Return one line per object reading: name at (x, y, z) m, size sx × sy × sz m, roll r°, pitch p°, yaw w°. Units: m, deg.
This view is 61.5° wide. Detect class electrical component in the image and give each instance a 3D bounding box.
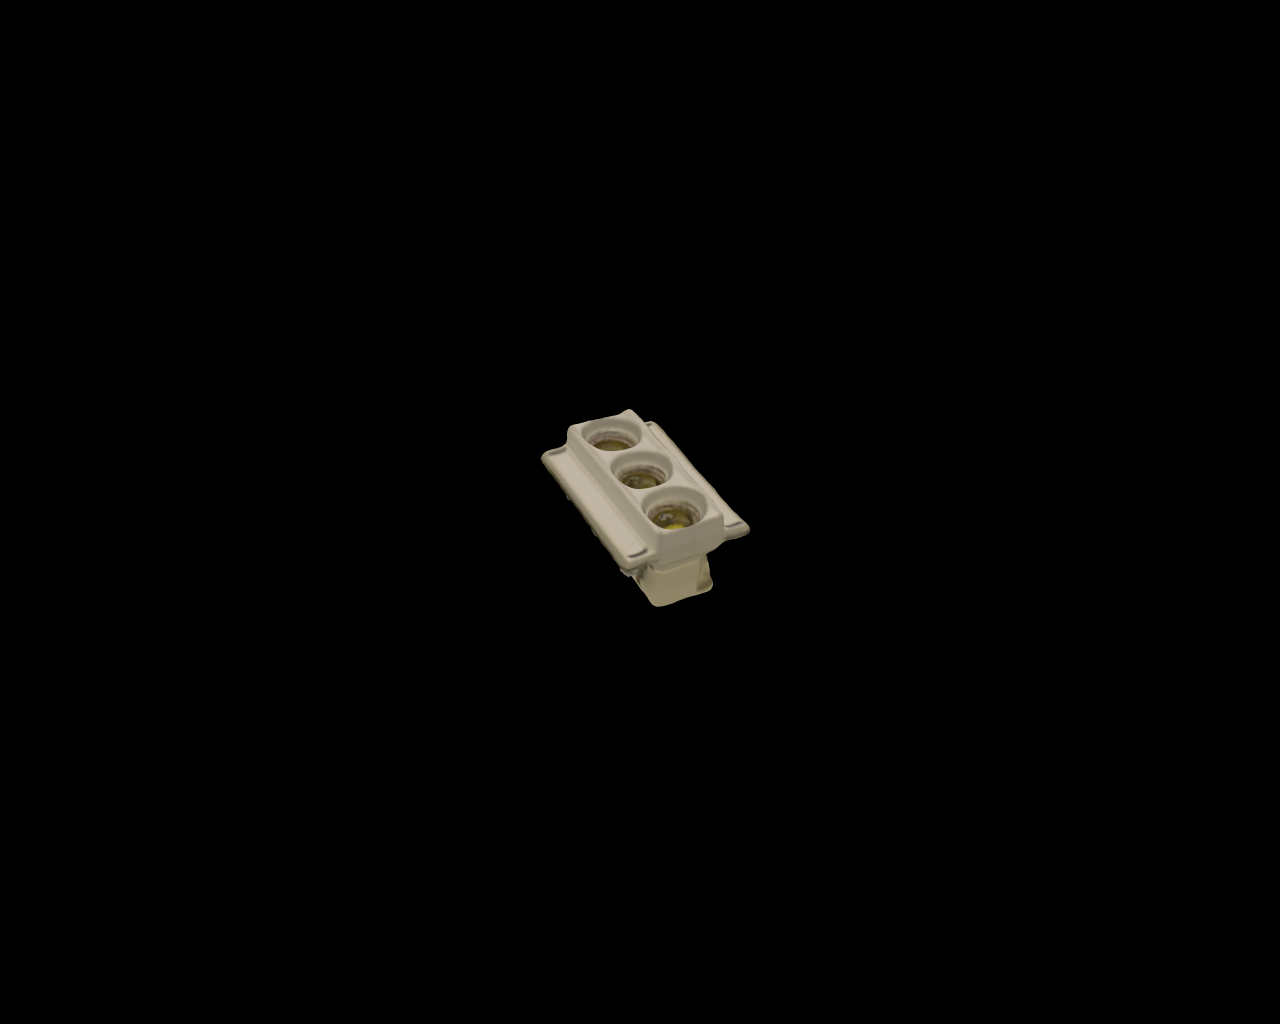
electrical component at (0.001, -0.003, 0.650) m, size 0.079 × 0.063 × 0.121 m, roll -17°, pitch 41°, yaw -21°
